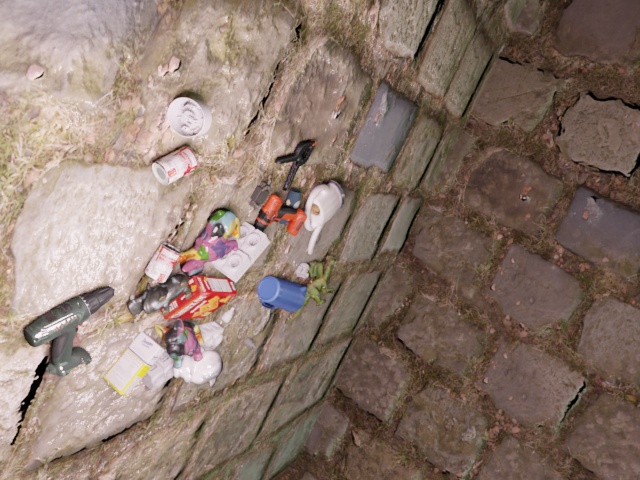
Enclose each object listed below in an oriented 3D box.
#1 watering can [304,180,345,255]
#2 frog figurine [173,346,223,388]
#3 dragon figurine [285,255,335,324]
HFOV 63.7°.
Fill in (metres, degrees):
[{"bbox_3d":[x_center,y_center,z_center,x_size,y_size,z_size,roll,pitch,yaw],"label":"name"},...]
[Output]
[{"bbox_3d":[0.007,-0.109,2.173,0.228,0.105,0.339,-43,150,-35],"label":"watering can"},{"bbox_3d":[-0.424,0.433,1.791,0.158,0.141,0.121,28,133,-36],"label":"frog figurine"},{"bbox_3d":[-0.045,0.207,2.486,0.417,0.123,0.238,-39,131,-43],"label":"dragon figurine"}]
